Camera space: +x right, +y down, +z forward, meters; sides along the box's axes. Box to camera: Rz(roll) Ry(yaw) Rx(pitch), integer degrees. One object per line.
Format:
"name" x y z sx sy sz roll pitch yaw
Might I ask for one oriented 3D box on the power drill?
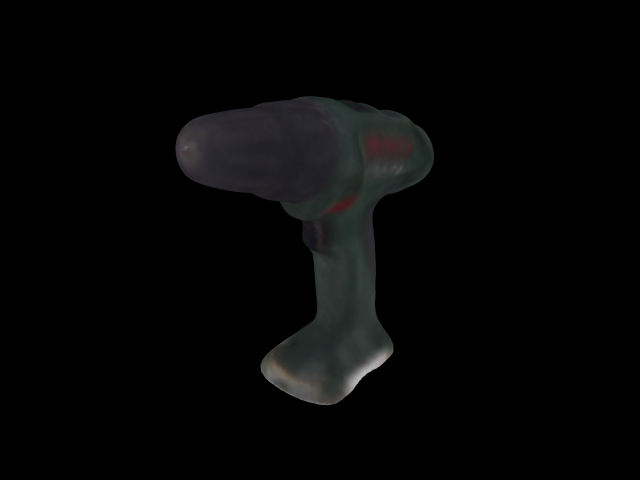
"power drill" 0.004 0.001 0.400 0.075 0.208 0.230 17 29 33
